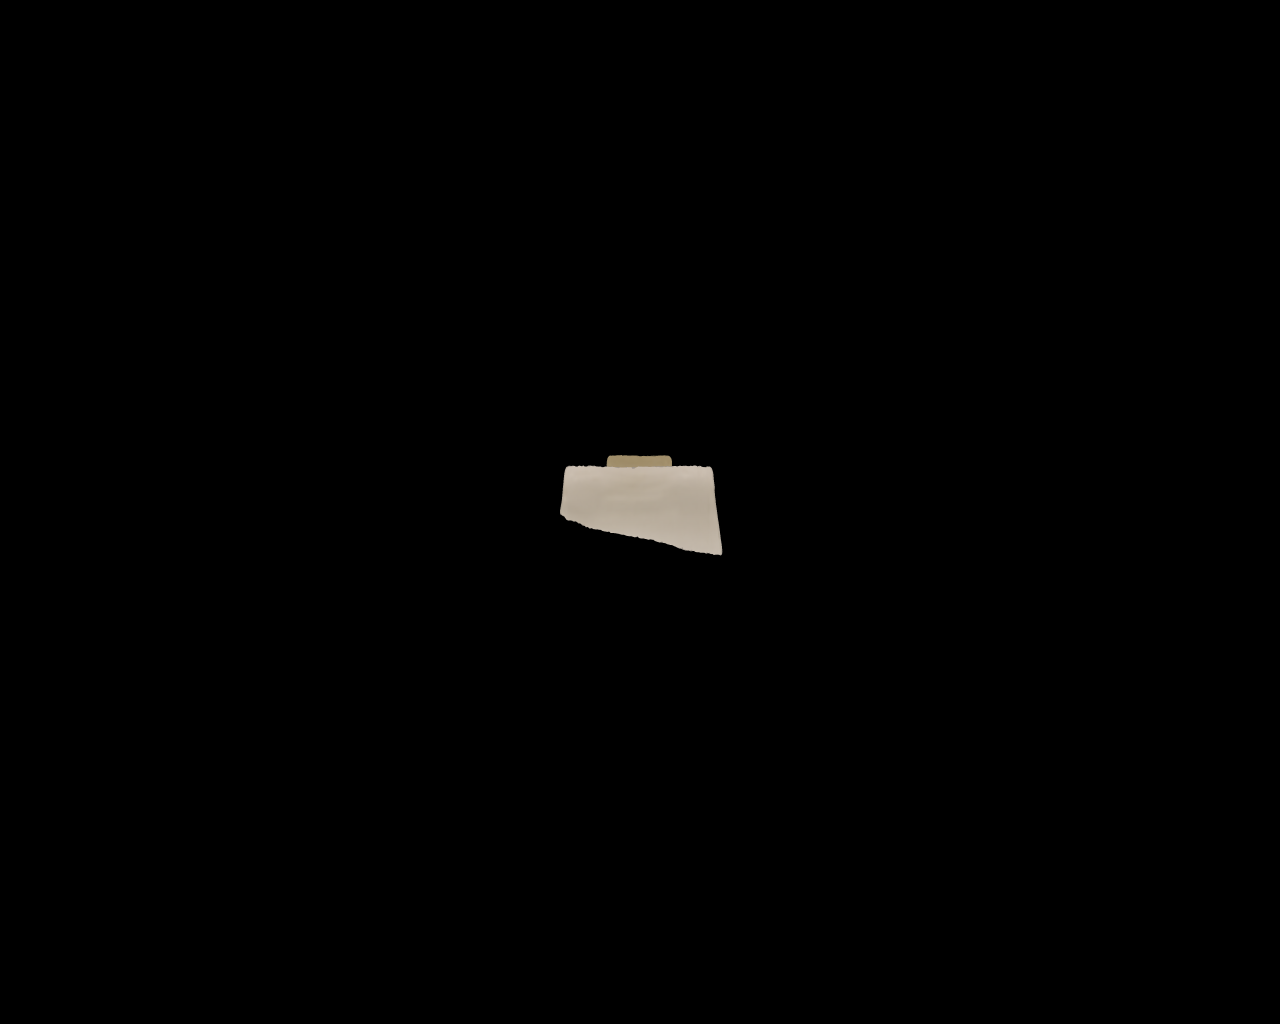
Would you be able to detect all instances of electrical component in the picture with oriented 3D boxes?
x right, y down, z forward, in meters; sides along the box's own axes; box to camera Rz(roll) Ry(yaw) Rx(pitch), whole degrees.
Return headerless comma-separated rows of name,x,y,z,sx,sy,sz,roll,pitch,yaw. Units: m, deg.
electrical component,0.001,-0.003,0.650,0.099,0.064,0.099,0,0,0
